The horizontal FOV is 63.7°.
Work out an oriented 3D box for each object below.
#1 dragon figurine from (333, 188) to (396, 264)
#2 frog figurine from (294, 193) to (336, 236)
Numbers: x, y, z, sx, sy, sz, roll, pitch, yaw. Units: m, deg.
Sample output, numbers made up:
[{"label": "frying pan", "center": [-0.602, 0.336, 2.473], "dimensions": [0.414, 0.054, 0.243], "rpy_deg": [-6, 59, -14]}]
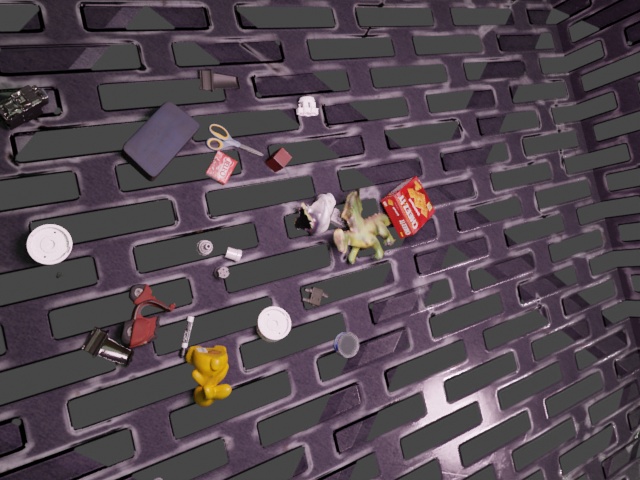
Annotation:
[{"label": "dragon figurine", "center": [0.164, -0.070, 1.810], "dimensions": [0.419, 0.122, 0.238], "rpy_deg": [-51, 129, -40]}, {"label": "frog figurine", "center": [0.005, -0.089, 1.773], "dimensions": [0.161, 0.124, 0.134], "rpy_deg": [-23, 127, -36]}]
